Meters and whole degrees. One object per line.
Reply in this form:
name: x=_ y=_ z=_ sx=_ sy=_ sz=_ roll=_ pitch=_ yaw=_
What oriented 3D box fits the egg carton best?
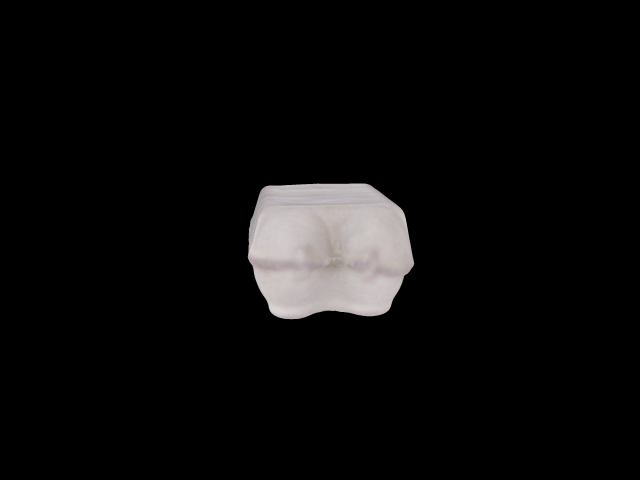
egg carton: x=0.004 y=0.001 z=0.400 sx=0.107 sy=0.069 sz=0.150 roll=-2 pitch=14 yaw=-7
